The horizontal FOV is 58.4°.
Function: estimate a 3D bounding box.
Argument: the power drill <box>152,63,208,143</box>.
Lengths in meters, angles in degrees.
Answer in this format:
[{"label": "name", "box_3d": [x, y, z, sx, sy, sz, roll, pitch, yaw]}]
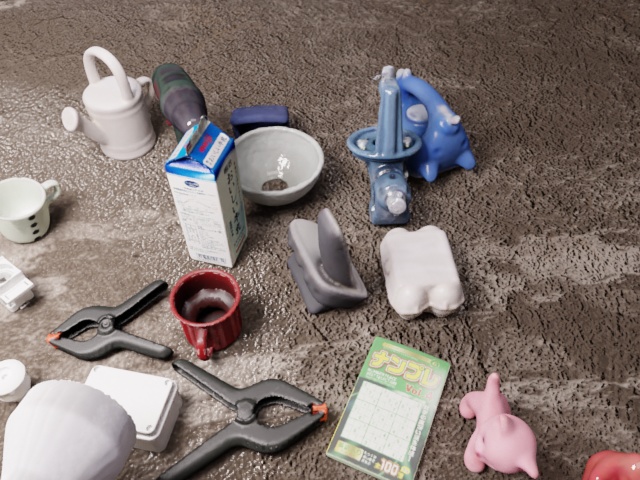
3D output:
[{"label": "power drill", "box_3d": [-0.211, -0.173, 0.926, 0.076, 0.208, 0.229, -19, 53, -15]}]

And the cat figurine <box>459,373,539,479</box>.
[{"label": "cat figurine", "box_3d": [0.208, 0.218, 0.662, 0.067, 0.118, 0.128, 1, 50, 1]}]

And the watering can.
[{"label": "watering can", "box_3d": [-0.358, -0.236, 0.987, 0.100, 0.194, 0.173, 11, 51, 10]}]

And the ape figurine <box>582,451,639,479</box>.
[{"label": "ape figurine", "box_3d": [0.338, 0.267, 0.638, 0.077, 0.092, 0.076, 4, 50, 3]}]

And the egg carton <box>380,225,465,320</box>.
[{"label": "egg carton", "box_3d": [0.145, 0.045, 0.837, 0.107, 0.069, 0.150, -5, 50, -4]}]

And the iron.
[{"label": "iron", "box_3d": [0.174, -0.226, 1.015, 0.119, 0.141, 0.257, -19, 53, -15]}]

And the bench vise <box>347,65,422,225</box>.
[{"label": "bench vise", "box_3d": [0.118, -0.144, 0.896, 0.122, 0.220, 0.207, -18, 52, -14]}]

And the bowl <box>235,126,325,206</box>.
[{"label": "bowl", "box_3d": [-0.076, -0.112, 0.963, 0.167, 0.075, 0.167, 0, 50, 0]}]

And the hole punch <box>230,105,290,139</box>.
[{"label": "hole punch", "box_3d": [-0.110, -0.214, 1.037, 0.108, 0.091, 0.101, -4, 50, -4]}]

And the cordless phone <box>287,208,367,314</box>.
[{"label": "cordless phone", "box_3d": [0.007, 0.003, 0.796, 0.094, 0.185, 0.147, -20, 53, -16]}]

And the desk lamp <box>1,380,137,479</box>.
[{"label": "desk lamp", "box_3d": [-0.254, 0.270, 0.554, 0.118, 0.214, 0.203, 6, 50, 5]}]
